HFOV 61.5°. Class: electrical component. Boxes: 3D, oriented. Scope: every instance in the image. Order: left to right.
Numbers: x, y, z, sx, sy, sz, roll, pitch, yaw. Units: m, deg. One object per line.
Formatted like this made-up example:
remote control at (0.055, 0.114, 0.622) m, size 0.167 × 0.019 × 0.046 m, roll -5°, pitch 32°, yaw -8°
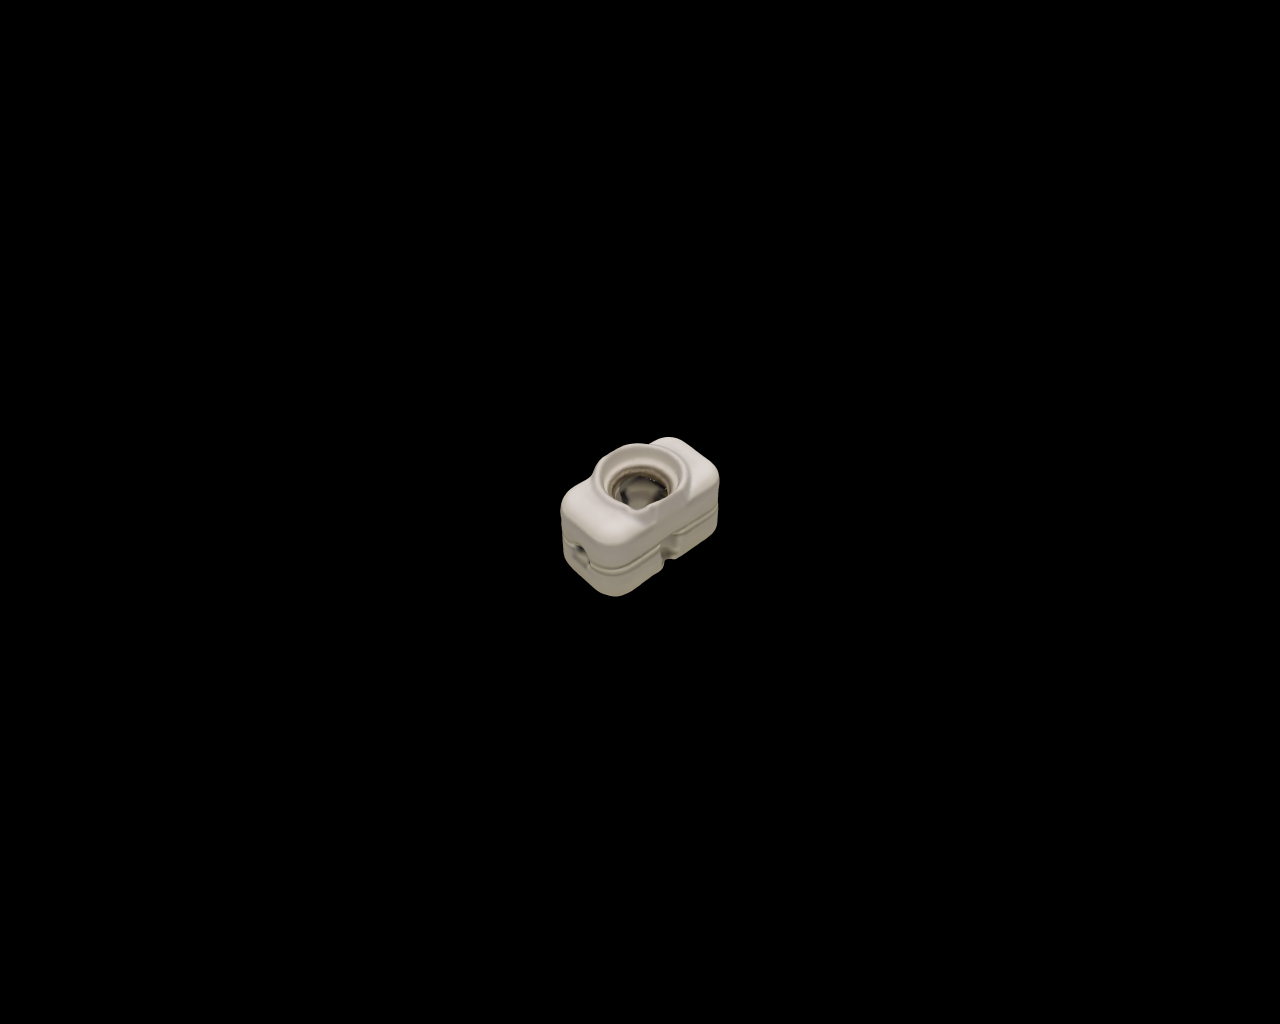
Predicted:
electrical component at (0.001, -0.003, 0.650) m, size 0.095 × 0.059 × 0.054 m, roll -32°, pitch 54°, yaw -27°
